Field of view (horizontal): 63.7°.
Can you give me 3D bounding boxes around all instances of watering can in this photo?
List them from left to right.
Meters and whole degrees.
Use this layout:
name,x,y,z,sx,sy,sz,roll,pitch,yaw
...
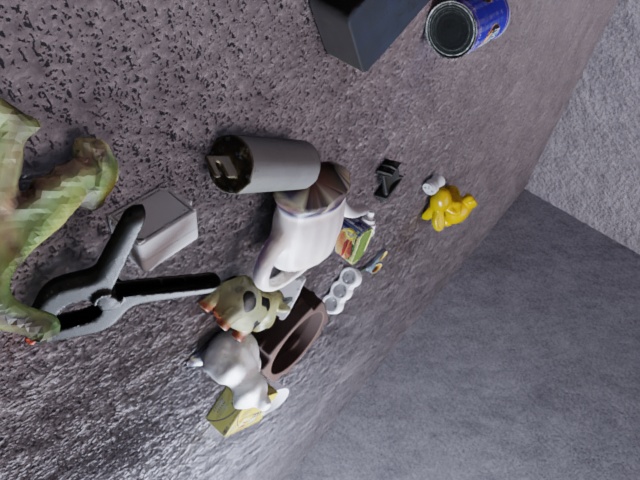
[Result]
name,x,y,z,sx,sy,sz,roll,pitch,yaw
watering can,0.003,-0.046,0.924,0.354,0.105,0.219,-40,154,-41

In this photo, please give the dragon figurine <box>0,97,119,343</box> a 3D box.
name,x,y,z,sx,sy,sz,roll,pitch,yaw
dragon figurine,-0.308,-0.019,0.366,0.412,0.123,0.240,-12,116,-62

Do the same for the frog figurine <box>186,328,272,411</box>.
name,x,y,z,sx,sy,sz,roll,pitch,yaw
frog figurine,-0.146,0.244,0.963,0.123,0.161,0.136,-53,158,-4
